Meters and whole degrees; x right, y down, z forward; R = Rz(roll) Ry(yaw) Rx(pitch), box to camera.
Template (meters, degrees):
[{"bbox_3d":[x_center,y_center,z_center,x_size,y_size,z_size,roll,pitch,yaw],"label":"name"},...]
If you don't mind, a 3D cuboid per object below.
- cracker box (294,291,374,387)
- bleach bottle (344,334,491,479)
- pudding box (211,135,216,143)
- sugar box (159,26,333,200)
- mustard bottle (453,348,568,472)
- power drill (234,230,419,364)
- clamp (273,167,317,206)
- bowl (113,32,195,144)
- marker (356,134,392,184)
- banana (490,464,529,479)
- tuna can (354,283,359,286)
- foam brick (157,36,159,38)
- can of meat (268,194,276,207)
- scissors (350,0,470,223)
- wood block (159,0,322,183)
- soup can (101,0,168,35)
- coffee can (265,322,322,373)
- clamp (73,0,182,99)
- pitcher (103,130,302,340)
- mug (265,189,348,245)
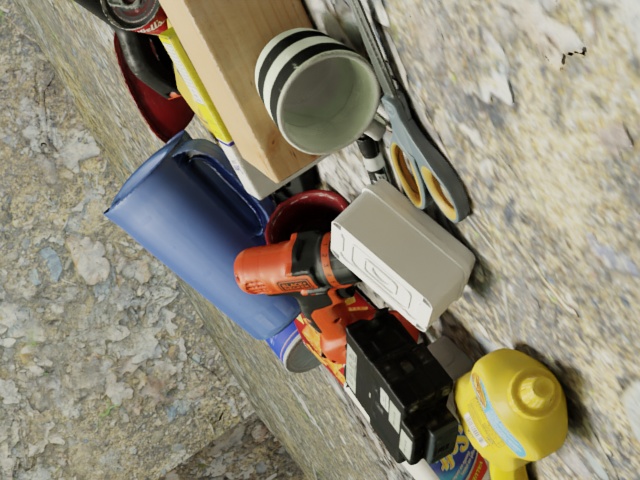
[{"bbox_3d":[0.046,0.137,1.321,0.214,0.072,0.164,45,164,41],"label":"cracker box"},{"bbox_3d":[0.139,0.225,1.165,0.251,0.102,0.068,51,163,-7],"label":"bleach bottle"},{"bbox_3d":[-0.116,-0.154,1.273,0.113,0.039,0.090,59,167,-18],"label":"pudding box"},{"bbox_3d":[-0.065,-0.135,0.993,0.176,0.093,0.048,63,167,-26],"label":"sugar box"},{"bbox_3d":[0.164,0.140,0.899,0.096,0.058,0.192,61,170,14],"label":"mustard bottle"},{"bbox_3d":[0.032,0.055,1.060,0.185,0.057,0.187,-7,143,26],"label":"power drill"},{"bbox_3d":[-0.044,-0.065,1.189,0.120,0.039,0.172,37,164,-21],"label":"clamp"},{"bbox_3d":[-0.196,-0.203,1.339,0.162,0.055,0.162,-22,-90,-81],"label":"bowl"},{"bbox_3d":[0.052,-0.052,0.928,0.020,0.020,0.121,44,163,44],"label":"marker"},{"bbox_3d":[0.209,0.259,1.095,0.070,0.037,0.197,11,137,49],"label":"banana"},{"bbox_3d":[0.014,0.021,1.233,0.086,0.033,0.086,53,168,16],"label":"tuna can"},{"bbox_3d":[-0.166,-0.262,1.154,0.051,0.053,0.078,36,156,59],"label":"foam brick"},{"bbox_3d":[-0.067,-0.027,1.370,0.084,0.057,0.102,57,168,5],"label":"can of meat"},{"bbox_3d":[0.069,-0.086,0.786,0.096,0.016,0.201,44,163,38],"label":"scissors"},{"bbox_3d":[-0.059,-0.165,0.900,0.091,0.090,0.206,37,158,58],"label":"wood block"},{"bbox_3d":[-0.163,-0.239,1.065,0.068,0.069,0.102,54,-160,9],"label":"soup can"},{"bbox_3d":[-0.044,0.103,1.506,0.140,0.102,0.103,49,166,32],"label":"coffee can"},{"bbox_3d":[-0.204,-0.255,1.200,0.210,0.036,0.164,57,-146,-37],"label":"clamp"},{"bbox_3d":[-0.112,-0.004,1.218,0.242,0.145,0.149,44,179,-14],"label":"pitcher"},{"bbox_3d":[-0.007,0.001,1.134,0.117,0.093,0.081,40,165,41],"label":"mug"}]
